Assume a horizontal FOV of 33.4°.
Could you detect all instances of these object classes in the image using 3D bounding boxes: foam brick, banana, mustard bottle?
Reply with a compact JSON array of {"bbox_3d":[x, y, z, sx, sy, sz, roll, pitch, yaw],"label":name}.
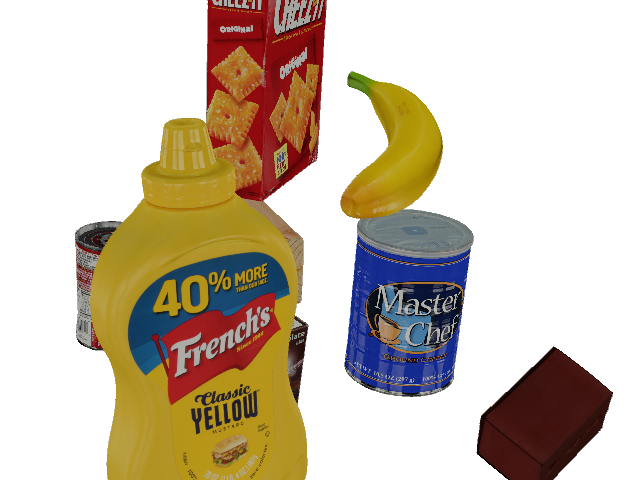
[{"bbox_3d":[0.149,0.122,0.713,0.078,0.053,0.051,-38,58,-24],"label":"foam brick"},{"bbox_3d":[0.050,-0.062,0.732,0.069,0.037,0.197,3,31,1],"label":"banana"},{"bbox_3d":[-0.056,0.039,0.492,0.096,0.192,0.058,-12,22,-26],"label":"mustard bottle"}]

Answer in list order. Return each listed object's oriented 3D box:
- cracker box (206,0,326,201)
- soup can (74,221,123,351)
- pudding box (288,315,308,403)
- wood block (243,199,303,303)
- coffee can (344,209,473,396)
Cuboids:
[{"bbox_3d":[-0.050,-0.165,1.064,0.072,0.214,0.164,11,22,17],"label":"cracker box"},{"bbox_3d":[-0.188,0.042,0.966,0.068,0.102,0.068,4,21,-2],"label":"soup can"},{"bbox_3d":[-0.067,0.107,0.815,0.113,0.090,0.039,-19,41,-36],"label":"pudding box"},{"bbox_3d":[-0.103,0.005,1.358,0.090,0.090,0.206,-9,26,-23],"label":"wood block"},{"bbox_3d":[0.078,0.054,0.961,0.103,0.140,0.103,4,21,-2],"label":"coffee can"}]
